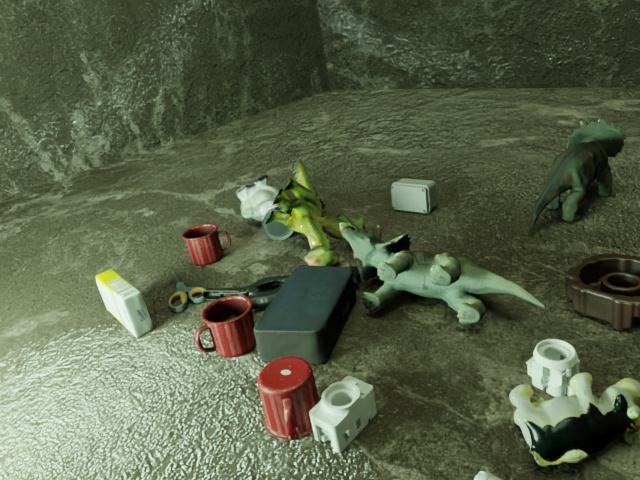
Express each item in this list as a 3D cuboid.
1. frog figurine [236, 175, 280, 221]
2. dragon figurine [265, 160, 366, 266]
[{"bbox_3d":[-0.162,-0.095,1.517,0.139,0.120,0.161,-19,59,-39],"label":"frog figurine"},{"bbox_3d":[0.004,-0.066,1.305,0.242,0.119,0.420,27,37,-8],"label":"dragon figurine"}]
